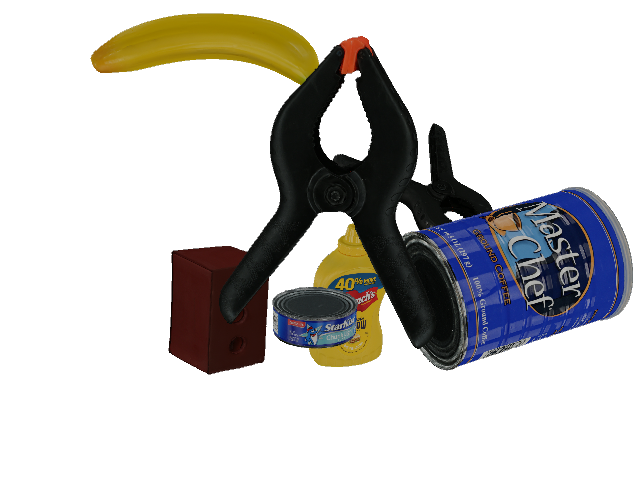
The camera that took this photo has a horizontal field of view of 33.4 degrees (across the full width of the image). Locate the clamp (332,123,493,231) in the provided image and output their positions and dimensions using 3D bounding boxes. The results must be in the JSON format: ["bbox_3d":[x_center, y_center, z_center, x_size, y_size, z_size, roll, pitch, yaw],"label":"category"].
[{"bbox_3d":[0.121,-0.049,1.210,0.164,0.210,0.036,-15,-38,-27],"label":"clamp"}]

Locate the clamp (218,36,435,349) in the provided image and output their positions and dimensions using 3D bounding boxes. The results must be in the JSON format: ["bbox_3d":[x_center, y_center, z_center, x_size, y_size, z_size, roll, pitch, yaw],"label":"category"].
[{"bbox_3d":[0.000,-0.022,0.578,0.120,0.171,0.039,-3,11,2],"label":"clamp"}]

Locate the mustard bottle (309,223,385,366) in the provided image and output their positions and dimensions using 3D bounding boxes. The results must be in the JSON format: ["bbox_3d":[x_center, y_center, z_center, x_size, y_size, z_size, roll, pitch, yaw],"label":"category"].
[{"bbox_3d":[0.038,0.069,1.387,0.096,0.192,0.058,-4,25,-17],"label":"mustard bottle"}]

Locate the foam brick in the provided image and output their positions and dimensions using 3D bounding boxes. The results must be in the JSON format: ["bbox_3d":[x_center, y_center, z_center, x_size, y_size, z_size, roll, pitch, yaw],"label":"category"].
[{"bbox_3d":[-0.073,0.047,0.762,0.052,0.078,0.051,-8,17,-39],"label":"foam brick"}]

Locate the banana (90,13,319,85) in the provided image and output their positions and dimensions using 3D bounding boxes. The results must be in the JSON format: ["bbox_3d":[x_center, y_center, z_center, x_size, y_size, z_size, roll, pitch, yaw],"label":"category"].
[{"bbox_3d":[-0.085,-0.157,0.875,0.198,0.069,0.037,8,-35,3],"label":"banana"}]

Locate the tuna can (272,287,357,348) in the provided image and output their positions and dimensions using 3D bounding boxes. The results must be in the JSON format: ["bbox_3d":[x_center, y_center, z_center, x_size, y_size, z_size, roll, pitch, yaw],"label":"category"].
[{"bbox_3d":[-0.006,0.077,1.071,0.086,0.034,0.086,1,18,0],"label":"tuna can"}]

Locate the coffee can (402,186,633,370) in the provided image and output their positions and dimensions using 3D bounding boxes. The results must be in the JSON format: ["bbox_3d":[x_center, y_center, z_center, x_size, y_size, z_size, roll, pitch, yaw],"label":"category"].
[{"bbox_3d":[0.139,0.026,0.779,0.140,0.103,0.103,-15,5,-19],"label":"coffee can"}]
